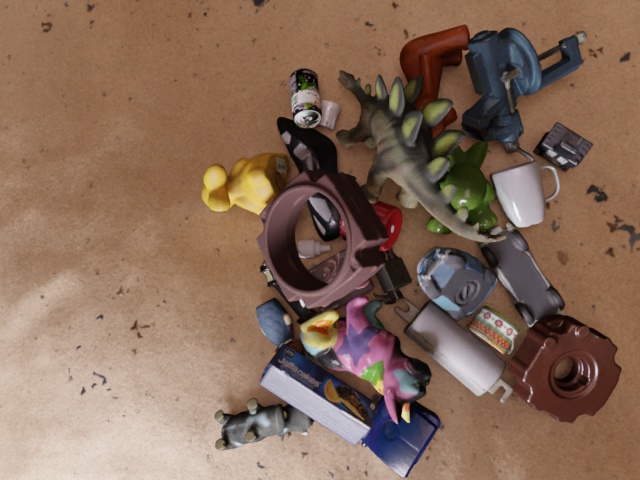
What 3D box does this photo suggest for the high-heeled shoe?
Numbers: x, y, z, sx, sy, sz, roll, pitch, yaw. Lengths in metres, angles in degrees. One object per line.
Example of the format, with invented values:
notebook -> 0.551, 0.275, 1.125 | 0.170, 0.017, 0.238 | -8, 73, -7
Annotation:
high-heeled shoe -> -0.021, -0.116, 1.023 | 0.249, 0.086, 0.145 | 47, 128, 28

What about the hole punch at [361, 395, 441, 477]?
hole punch -> 0.138, 0.333, 0.939 | 0.116, 0.092, 0.142 | 31, 95, 14

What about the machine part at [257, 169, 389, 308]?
machine part -> -0.002, -0.003, 0.909 | 0.201, 0.087, 0.201 | -41, 70, 33

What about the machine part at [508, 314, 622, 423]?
machine part -> 0.408, 0.215, 0.892 | 0.179, 0.056, 0.179 | -1, 100, -8

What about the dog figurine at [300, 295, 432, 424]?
dog figurine -> 0.079, 0.213, 0.914 | 0.192, 0.108, 0.219 | -28, 63, 12

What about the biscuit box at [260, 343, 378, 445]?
biscuit box -> -0.003, 0.265, 0.928 | 0.203, 0.059, 0.062 | 33, 126, 2

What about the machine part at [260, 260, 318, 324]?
machine part -> -0.062, 0.097, 1.000 | 0.039, 0.084, 0.139 | -39, 89, -22

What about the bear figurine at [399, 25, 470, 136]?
bear figurine -> 0.209, -0.261, 0.958 | 0.132, 0.120, 0.195 | -11, 86, 4

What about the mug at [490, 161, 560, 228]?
mug -> 0.364, -0.081, 0.943 | 0.110, 0.081, 0.107 | -16, 95, 1

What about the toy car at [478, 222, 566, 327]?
toy car -> 0.354, 0.065, 0.941 | 0.073, 0.056, 0.202 | -32, 80, 12

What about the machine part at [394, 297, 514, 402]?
machine part -> 0.234, 0.187, 0.939 | 0.243, 0.079, 0.079 | 39, 92, 11

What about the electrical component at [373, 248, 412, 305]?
electrical component -> 0.120, 0.064, 0.972 | 0.045, 0.078, 0.102 | -33, 81, 40

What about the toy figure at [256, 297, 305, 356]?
toy figure -> -0.066, 0.183, 0.997 | 0.058, 0.064, 0.154 | -25, 86, -31

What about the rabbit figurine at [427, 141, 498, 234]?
rabbit figurine -> 0.250, -0.090, 0.910 | 0.121, 0.170, 0.159 | 4, 87, 8

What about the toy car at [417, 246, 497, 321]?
toy car -> 0.221, 0.062, 0.933 | 0.109, 0.161, 0.103 | -56, 36, 9

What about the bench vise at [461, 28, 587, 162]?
bench vise -> 0.356, -0.272, 0.921 | 0.241, 0.129, 0.223 | -29, 106, -3

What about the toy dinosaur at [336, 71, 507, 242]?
toy dinosaur -> 0.139, -0.144, 0.873 | 0.105, 0.198, 0.472 | -10, 55, -28

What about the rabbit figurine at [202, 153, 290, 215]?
rabbit figurine -> -0.150, -0.091, 0.998 | 0.173, 0.162, 0.121 | -7, 97, 26

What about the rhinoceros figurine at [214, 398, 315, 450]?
rhinoceros figurine -> -0.101, 0.333, 0.967 | 0.190, 0.112, 0.073 | -21, 54, 19

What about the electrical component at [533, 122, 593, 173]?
electrical component -> 0.417, -0.161, 0.916 | 0.075, 0.119, 0.047 | 35, 92, 12
